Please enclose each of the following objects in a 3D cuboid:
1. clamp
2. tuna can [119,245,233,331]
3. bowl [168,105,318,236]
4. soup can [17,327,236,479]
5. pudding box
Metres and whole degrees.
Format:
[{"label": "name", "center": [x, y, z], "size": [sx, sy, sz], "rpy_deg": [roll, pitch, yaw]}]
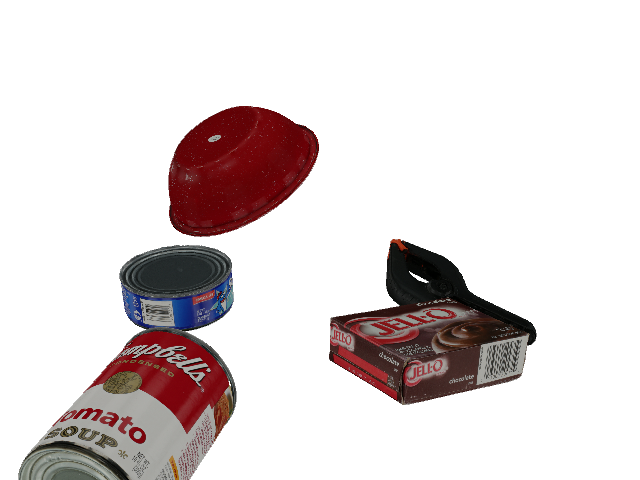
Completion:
[{"label": "clamp", "center": [0.127, 0.059, 1.039], "size": [0.120, 0.039, 0.171], "rpy_deg": [-4, 43, -27]}, {"label": "tuna can", "center": [-0.110, 0.036, 0.820], "size": [0.086, 0.034, 0.086], "rpy_deg": [-2, 25, 1]}, {"label": "bowl", "center": [-0.085, -0.077, 1.005], "size": [0.162, 0.055, 0.162], "rpy_deg": [-22, 34, 15]}, {"label": "soup can", "center": [-0.092, 0.097, 0.523], "size": [0.069, 0.068, 0.102], "rpy_deg": [0, 26, 22]}, {"label": "pudding box", "center": [0.076, 0.076, 0.756], "size": [0.113, 0.039, 0.090], "rpy_deg": [-5, 18, -33]}]
